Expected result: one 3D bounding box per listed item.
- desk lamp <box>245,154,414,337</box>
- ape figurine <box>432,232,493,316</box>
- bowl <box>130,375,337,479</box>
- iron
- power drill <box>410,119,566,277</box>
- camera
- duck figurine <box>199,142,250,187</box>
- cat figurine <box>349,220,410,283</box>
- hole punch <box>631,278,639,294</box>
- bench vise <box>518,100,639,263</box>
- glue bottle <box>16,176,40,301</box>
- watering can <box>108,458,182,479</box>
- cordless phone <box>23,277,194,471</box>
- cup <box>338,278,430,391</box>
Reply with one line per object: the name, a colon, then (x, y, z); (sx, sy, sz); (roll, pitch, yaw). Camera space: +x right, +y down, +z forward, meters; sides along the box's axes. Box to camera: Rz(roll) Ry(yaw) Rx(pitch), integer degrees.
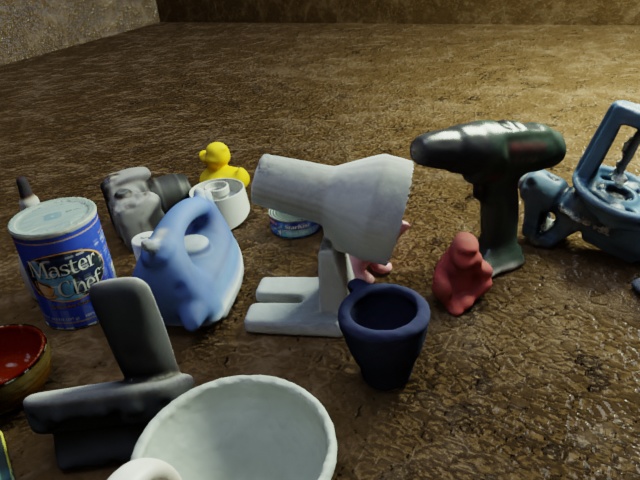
desk lamp: (0.006, 0.002, 0.658); (0.203, 0.214, 0.118); (0, 30, 9)
ape figurine: (0.173, 0.034, 0.700); (0.078, 0.092, 0.076); (-5, 30, 1)
bowl: (-0.067, 0.195, 0.474); (0.167, 0.075, 0.167); (-4, 30, 2)
iron: (-0.169, 0.006, 0.752); (0.118, 0.142, 0.258); (0, 30, 9)
power drill: (0.213, -0.056, 0.734); (0.230, 0.209, 0.075); (-19, 33, -23)
camera: (-0.276, -0.067, 0.937); (0.137, 0.101, 0.142); (-20, 33, -23)
duck figurine: (-0.182, -0.138, 1.061); (0.104, 0.086, 0.078); (13, 34, 28)
cat figurine: (0.056, -0.007, 0.764); (0.067, 0.118, 0.127); (-29, 37, -35)
hole punch: (0.434, 0.034, 0.660); (0.101, 0.091, 0.108); (-10, 30, -8)
bench vise: (0.350, -0.081, 0.743); (0.207, 0.220, 0.122); (6, 32, 19)
glue bottle: (-0.375, -0.005, 0.771); (0.037, 0.173, 0.078); (20, 38, 37)
watering can: (-0.086, 0.209, 0.332); (0.173, 0.194, 0.100); (-7, 30, -4)
cordless phone: (-0.201, 0.113, 0.527); (0.147, 0.185, 0.094); (-9, 30, -6)
cup: (0.060, 0.100, 0.598); (0.092, 0.095, 0.117); (-16, 32, -19)
